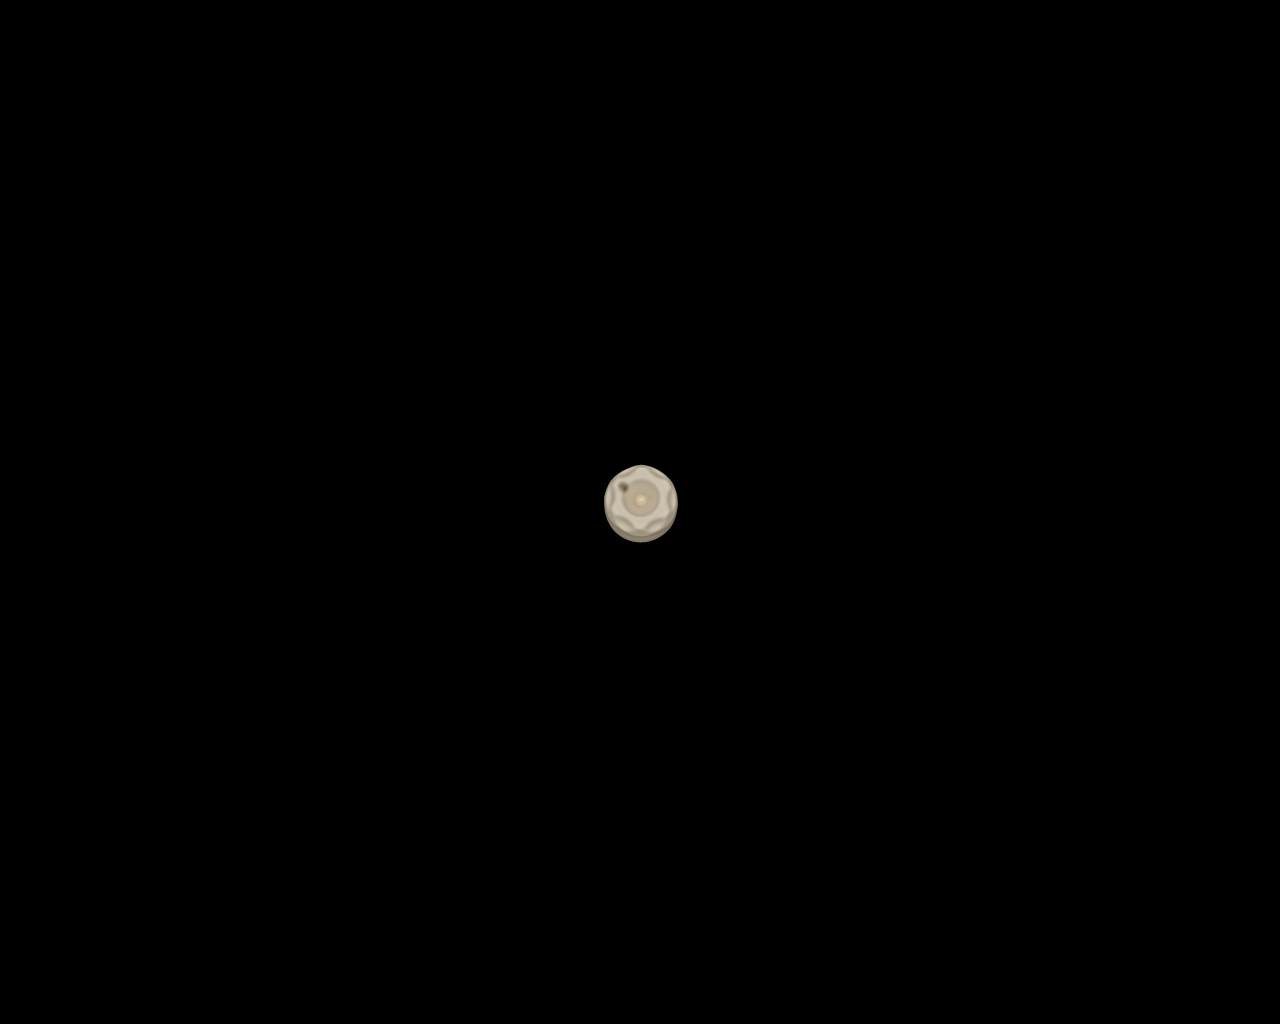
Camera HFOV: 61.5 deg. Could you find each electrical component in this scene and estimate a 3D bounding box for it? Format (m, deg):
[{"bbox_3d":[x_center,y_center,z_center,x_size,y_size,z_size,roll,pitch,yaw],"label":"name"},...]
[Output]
[{"bbox_3d":[0.001,-0.003,0.650,0.043,0.043,0.062,0,-11,0],"label":"electrical component"}]
